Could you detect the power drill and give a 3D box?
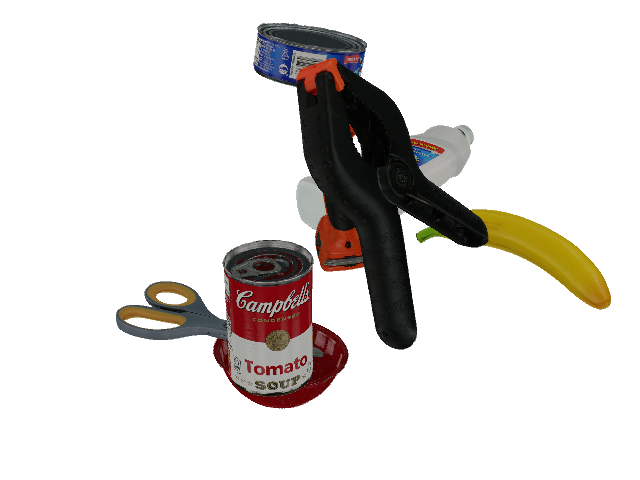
[{"bbox_3d":[0.012,-0.077,1.058,0.057,0.188,0.184,-9,23,-1],"label":"power drill"}]

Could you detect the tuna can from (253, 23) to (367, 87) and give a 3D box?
[{"bbox_3d":[-0.009,-0.143,0.827,0.086,0.034,0.086,8,21,-3],"label":"tuna can"}]

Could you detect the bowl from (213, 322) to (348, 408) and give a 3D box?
[{"bbox_3d":[-0.048,0.154,1.284,0.162,0.055,0.162,2,25,-1],"label":"bowl"}]

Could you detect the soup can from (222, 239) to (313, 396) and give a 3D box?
[{"bbox_3d":[-0.039,0.060,0.820,0.068,0.102,0.068,0,27,0],"label":"soup can"}]

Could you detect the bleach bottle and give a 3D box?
[{"bbox_3d":[0.093,-0.084,1.301,0.103,0.068,0.250,28,46,35],"label":"bleach bottle"}]

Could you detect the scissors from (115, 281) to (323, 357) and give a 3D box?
[{"bbox_3d":[-0.095,0.075,1.038,0.201,0.016,0.096,5,31,0],"label":"scissors"}]

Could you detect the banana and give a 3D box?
[{"bbox_3d":[0.194,0.010,1.028,0.198,0.069,0.037,20,-27,27],"label":"banana"}]

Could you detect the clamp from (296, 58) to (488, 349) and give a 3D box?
[{"bbox_3d":[0.034,-0.023,0.632,0.039,0.171,0.120,-20,30,41],"label":"clamp"}]
